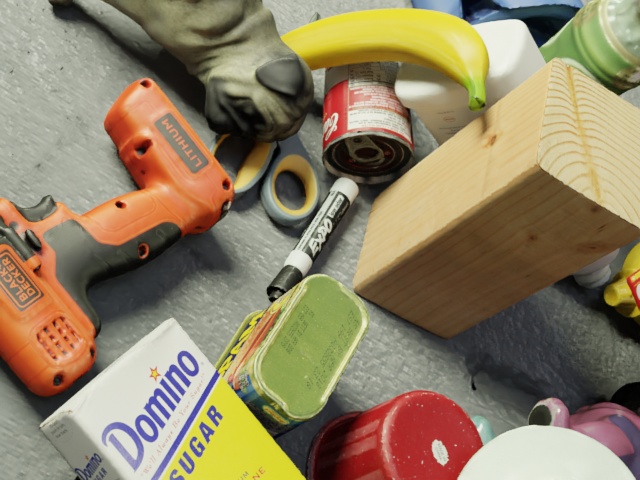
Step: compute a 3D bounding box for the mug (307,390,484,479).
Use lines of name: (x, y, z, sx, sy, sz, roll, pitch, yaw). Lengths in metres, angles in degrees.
mug: (0.045, 0.151, 0.672, 0.093, 0.082, 0.117, 46, 51, -5)

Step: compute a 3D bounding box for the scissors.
scissors: (-0.015, -0.087, 0.793, 0.096, 0.016, 0.201, 41, 53, -5)

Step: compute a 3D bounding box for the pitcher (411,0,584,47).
pitcher: (0.129, -0.249, 0.907, 0.144, 0.149, 0.243, -8, 68, -19)

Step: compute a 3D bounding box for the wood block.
wood block: (0.119, -0.019, 0.723, 0.090, 0.206, 0.090, 28, 56, -18)

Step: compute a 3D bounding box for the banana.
banana: (0.043, -0.133, 0.740, 0.069, 0.198, 0.037, -47, 133, -30)

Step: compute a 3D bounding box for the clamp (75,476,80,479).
clamp: (-0.132, 0.184, 0.573, 0.209, 0.036, 0.164, -17, 77, -41)

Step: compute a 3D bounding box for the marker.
marker: (-0.005, 0.001, 0.755, 0.020, 0.020, 0.121, 40, 52, -10)

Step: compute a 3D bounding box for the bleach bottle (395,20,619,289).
bleach bottle: (0.158, -0.049, 0.814, 0.250, 0.103, 0.068, 52, 46, -36)

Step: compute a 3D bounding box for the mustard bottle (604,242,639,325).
mustard bottle: (0.313, 0.039, 0.913, 0.191, 0.058, 0.096, -4, 74, -33)

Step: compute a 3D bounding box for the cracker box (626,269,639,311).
cracker box: (0.333, 0.114, 0.778, 0.164, 0.072, 0.214, 21, 42, -32)

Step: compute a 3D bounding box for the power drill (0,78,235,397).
power drill: (-0.157, -0.024, 0.649, 0.187, 0.057, 0.184, -40, 95, -36)

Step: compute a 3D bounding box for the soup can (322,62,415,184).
soup can: (0.036, -0.103, 0.801, 0.068, 0.069, 0.102, 16, 59, -25)

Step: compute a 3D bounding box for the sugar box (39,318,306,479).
sugar box: (-0.063, 0.140, 0.597, 0.176, 0.048, 0.093, 52, 44, -5)

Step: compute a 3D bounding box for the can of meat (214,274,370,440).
can of meat: (-0.023, 0.077, 0.665, 0.057, 0.084, 0.102, 40, 53, -9)
